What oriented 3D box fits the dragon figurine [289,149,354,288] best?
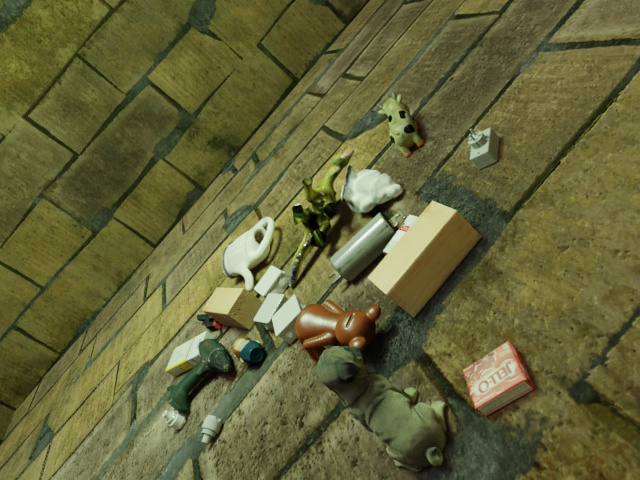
[{"bbox_3d":[0.005,-0.075,1.494,0.405,0.122,0.245,-69,-11,18],"label":"dragon figurine"}]

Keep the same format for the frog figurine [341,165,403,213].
[{"bbox_3d":[0.147,-0.132,1.382,0.159,0.120,0.140,6,41,20],"label":"frog figurine"}]

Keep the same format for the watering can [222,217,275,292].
[{"bbox_3d":[-0.248,0.063,1.724,0.221,0.103,0.356,-32,30,36],"label":"watering can"}]
